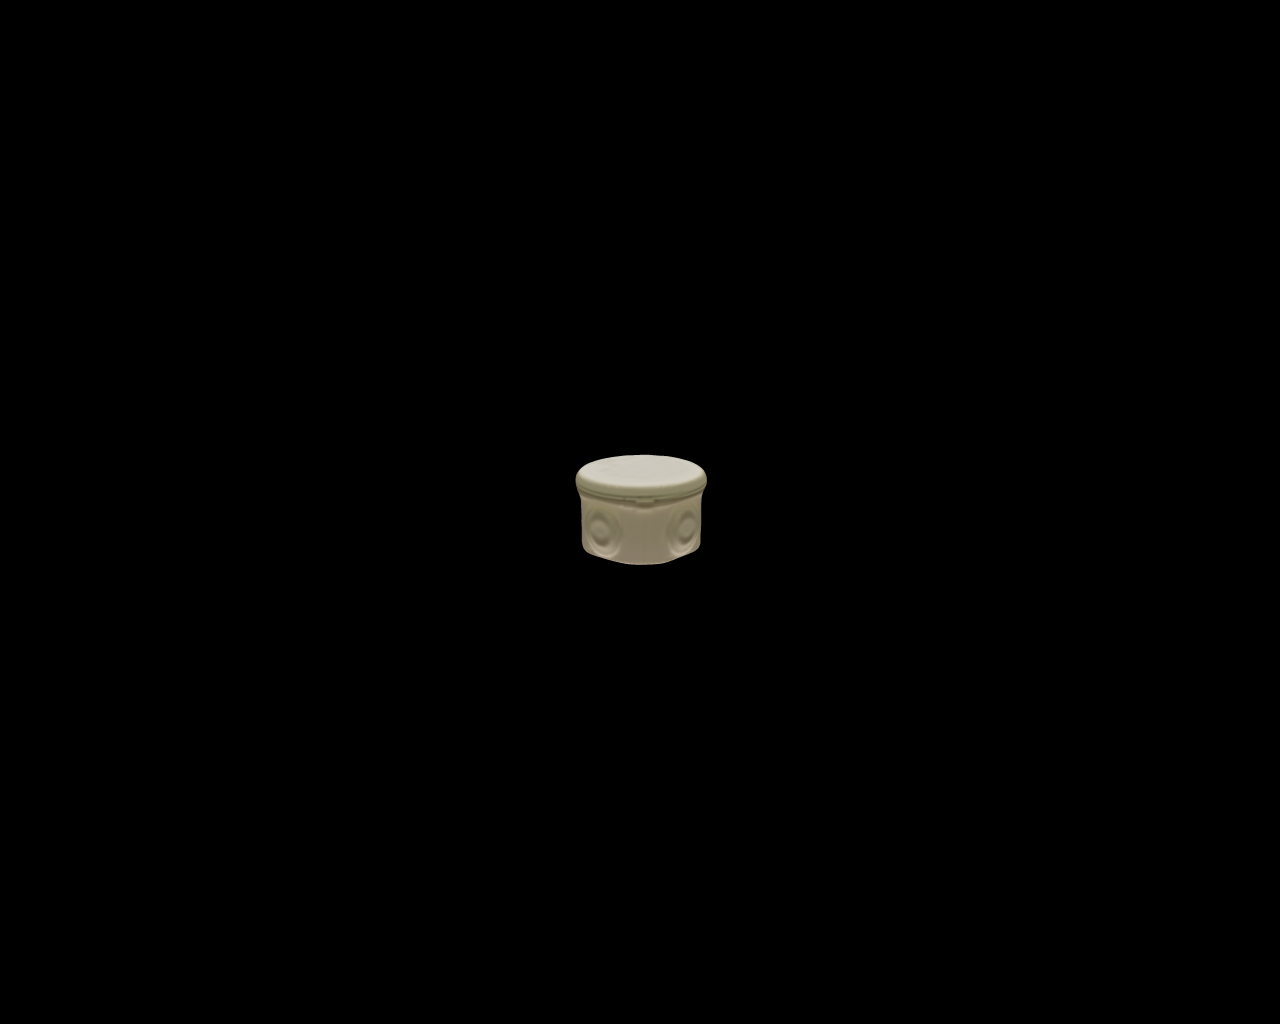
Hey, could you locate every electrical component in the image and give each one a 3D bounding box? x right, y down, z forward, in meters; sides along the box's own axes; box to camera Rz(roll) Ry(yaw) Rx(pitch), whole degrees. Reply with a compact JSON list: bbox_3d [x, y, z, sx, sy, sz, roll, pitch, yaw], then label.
[{"bbox_3d":[0.001,-0.003,0.650,0.080,0.051,0.080,0,17,0],"label":"electrical component"}]
